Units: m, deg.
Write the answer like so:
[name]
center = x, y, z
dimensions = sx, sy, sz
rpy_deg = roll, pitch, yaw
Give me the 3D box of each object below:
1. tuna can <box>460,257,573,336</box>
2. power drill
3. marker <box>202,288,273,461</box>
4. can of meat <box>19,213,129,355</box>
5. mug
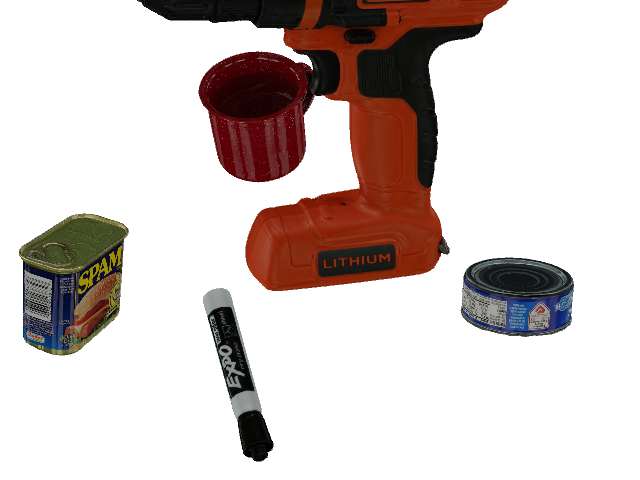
[tuna can]
center = 0.153, 0.042, 0.830
dimensions = 0.086, 0.034, 0.086
rpy_deg = 0, 19, 0
[power drill]
center = 0.001, -0.067, 0.530
dimensions = 0.184, 0.188, 0.057
rpy_deg = -5, 33, -13
[marker]
center = -0.052, 0.082, 0.664
dimensions = 0.020, 0.121, 0.020
rpy_deg = -13, -37, -10
[can of meat]
center = -0.207, 0.036, 0.896
dimensions = 0.057, 0.084, 0.102
rpy_deg = 16, 27, 15
[mug]
center = -0.048, -0.113, 0.948
dimensions = 0.093, 0.081, 0.117
rpy_deg = 32, 58, 28
